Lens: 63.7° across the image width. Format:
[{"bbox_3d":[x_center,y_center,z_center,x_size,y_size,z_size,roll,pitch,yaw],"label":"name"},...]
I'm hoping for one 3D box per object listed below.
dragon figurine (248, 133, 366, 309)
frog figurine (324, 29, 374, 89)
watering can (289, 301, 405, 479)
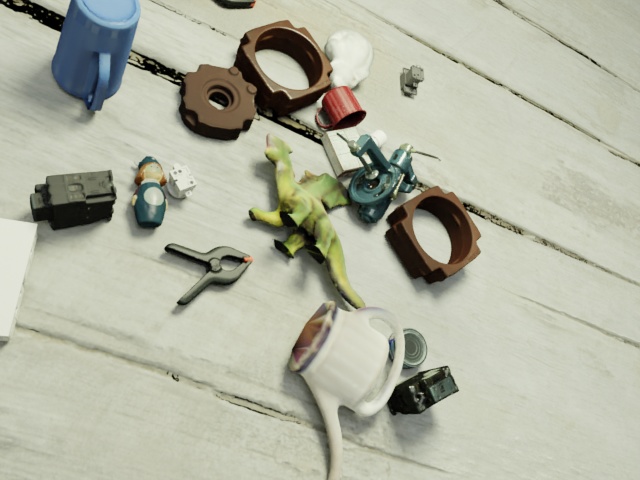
[{"bbox_3d":[0.003,-0.057,1.123,0.407,0.120,0.248,48,49,-11],"label":"dragon figurine"},{"bbox_3d":[0.065,-0.451,1.301,0.135,0.121,0.163,46,44,-25],"label":"frog figurine"},{"bbox_3d":[0.036,0.270,0.996,0.223,0.103,0.353,35,66,-9],"label":"watering can"}]
